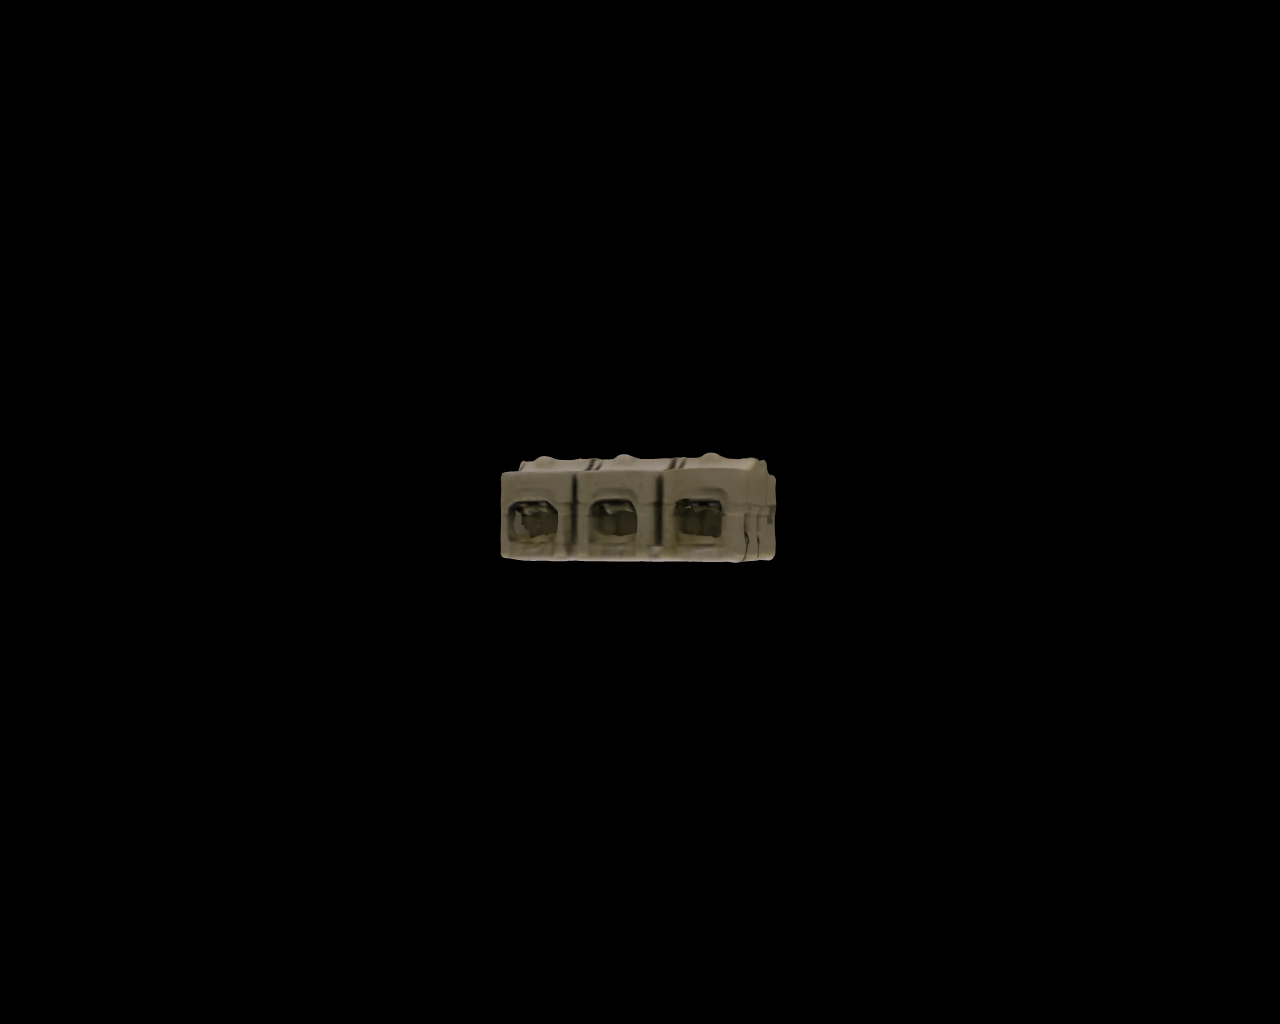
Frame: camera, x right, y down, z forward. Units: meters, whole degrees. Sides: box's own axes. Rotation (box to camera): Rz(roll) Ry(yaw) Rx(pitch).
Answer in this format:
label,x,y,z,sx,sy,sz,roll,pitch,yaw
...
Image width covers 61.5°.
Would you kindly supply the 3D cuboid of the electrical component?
label,x,y,z,sx,sy,sz,roll,pitch,yaw
electrical component,0.001,-0.003,0.650,0.150,0.061,0.089,0,0,21
